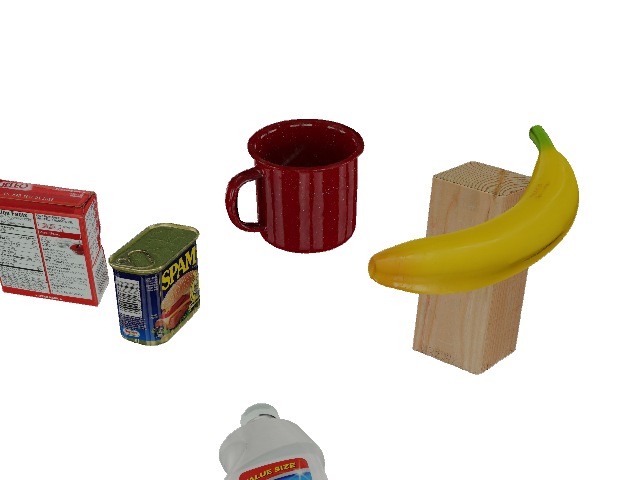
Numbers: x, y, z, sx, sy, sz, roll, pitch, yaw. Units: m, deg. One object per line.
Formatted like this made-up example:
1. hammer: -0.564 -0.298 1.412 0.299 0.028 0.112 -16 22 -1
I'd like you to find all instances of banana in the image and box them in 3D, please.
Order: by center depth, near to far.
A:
1. banana: 0.112 -0.008 0.675 0.070 0.037 0.197 33 46 24

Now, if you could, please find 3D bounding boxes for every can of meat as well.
1. can of meat: -0.157 0.042 1.037 0.057 0.084 0.102 9 27 20

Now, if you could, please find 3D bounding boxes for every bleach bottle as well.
1. bleach bottle: -0.036 0.203 0.724 0.102 0.068 0.251 -7 32 -6

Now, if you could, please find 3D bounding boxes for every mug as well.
1. mug: -0.022 -0.039 0.860 0.117 0.081 0.093 -18 35 -26

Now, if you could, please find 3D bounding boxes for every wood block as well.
1. wood block: 0.171 0.029 1.176 0.090 0.206 0.090 19 25 33

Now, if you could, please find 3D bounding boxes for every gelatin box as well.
1. gelatin box: -0.191 0.002 0.746 0.073 0.089 0.030 8 42 7
